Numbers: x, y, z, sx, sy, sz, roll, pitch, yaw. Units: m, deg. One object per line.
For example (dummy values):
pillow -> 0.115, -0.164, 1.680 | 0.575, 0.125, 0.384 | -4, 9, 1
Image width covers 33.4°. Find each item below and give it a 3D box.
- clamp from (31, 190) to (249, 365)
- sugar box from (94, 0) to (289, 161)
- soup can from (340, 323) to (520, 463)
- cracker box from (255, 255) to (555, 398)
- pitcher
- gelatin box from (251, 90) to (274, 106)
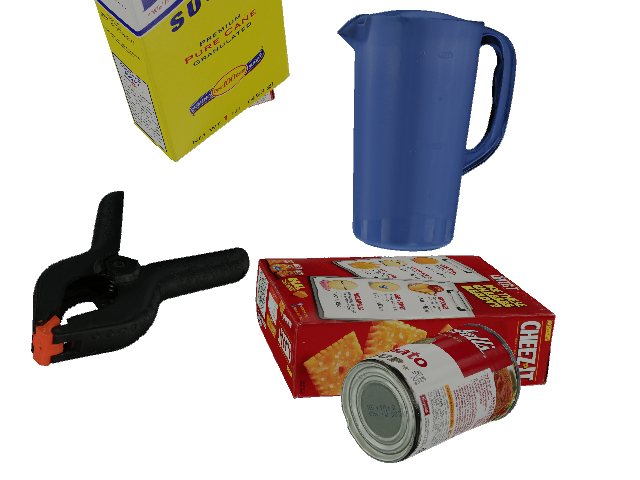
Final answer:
clamp -> -0.141, 0.022, 0.715 | 0.120, 0.039, 0.171 | 25, 33, 25
sugar box -> -0.066, -0.125, 0.555 | 0.093, 0.048, 0.176 | -40, -21, -17
soup can -> 0.071, 0.098, 0.690 | 0.102, 0.068, 0.069 | -13, 8, -41
cracker box -> 0.063, 0.069, 0.903 | 0.213, 0.072, 0.164 | 0, 17, -14
pitcher -> 0.105, -0.116, 1.115 | 0.149, 0.243, 0.144 | 11, 15, 33
gelatin box -> -0.091, -0.134, 0.876 | 0.089, 0.073, 0.030 | -19, -41, -6
